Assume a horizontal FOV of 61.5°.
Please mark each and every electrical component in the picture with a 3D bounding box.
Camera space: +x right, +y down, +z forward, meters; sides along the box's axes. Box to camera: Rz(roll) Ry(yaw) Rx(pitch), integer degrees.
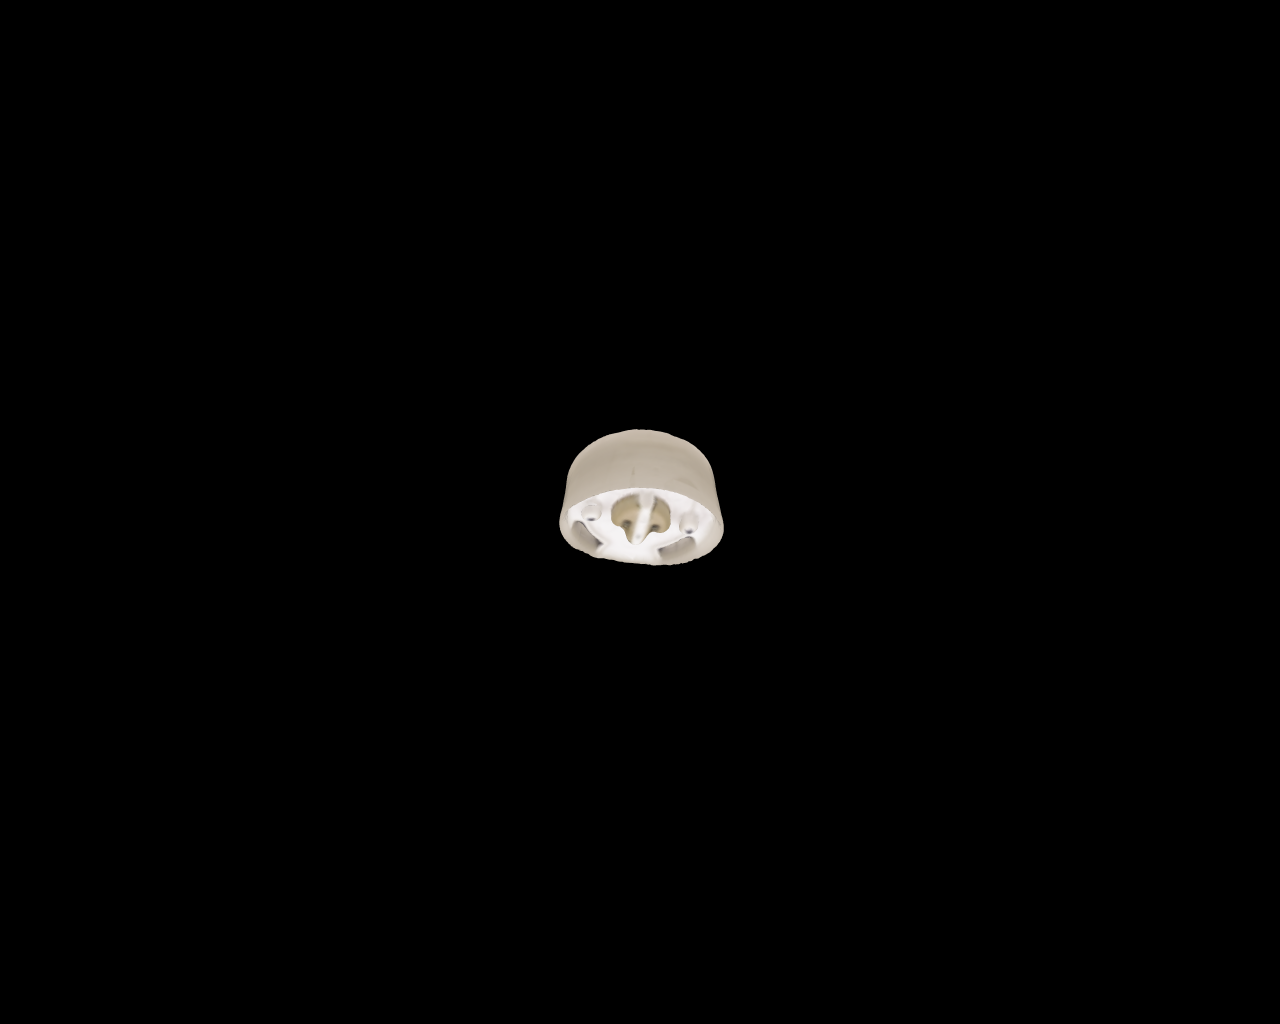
[{"bbox_3d":[0.001,-0.003,0.650,0.099,0.064,0.099,0,-42,0],"label":"electrical component"}]
